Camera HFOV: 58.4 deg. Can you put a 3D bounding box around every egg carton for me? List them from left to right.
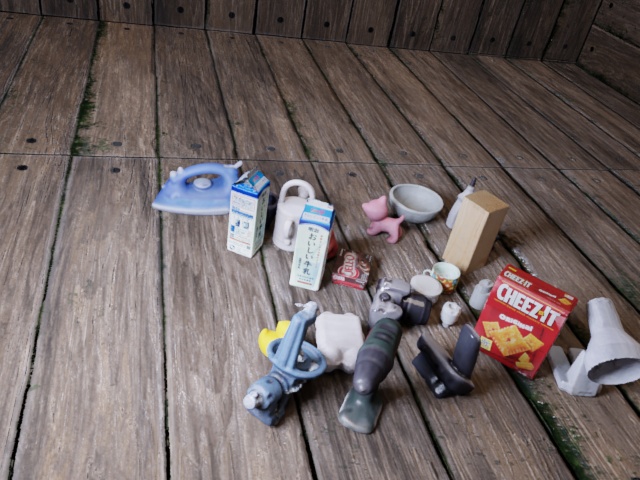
[{"bbox_3d":[0.043,0.219,1.238,0.107,0.069,0.150,5,36,-9],"label":"egg carton"}]

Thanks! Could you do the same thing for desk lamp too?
[{"bbox_3d":[0.592,0.244,1.235,0.118,0.213,0.203,8,35,-5],"label":"desk lamp"}]

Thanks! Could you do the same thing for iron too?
[{"bbox_3d":[-0.332,-0.154,1.587,0.259,0.141,0.118,-5,38,-22],"label":"iron"}]

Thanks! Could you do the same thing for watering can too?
[{"bbox_3d":[-0.065,-0.079,1.513,0.101,0.194,0.172,2,36,-12],"label":"watering can"}]

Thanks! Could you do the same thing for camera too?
[{"bbox_3d":[0.191,0.156,1.341,0.136,0.101,0.143,16,35,6],"label":"camera"}]

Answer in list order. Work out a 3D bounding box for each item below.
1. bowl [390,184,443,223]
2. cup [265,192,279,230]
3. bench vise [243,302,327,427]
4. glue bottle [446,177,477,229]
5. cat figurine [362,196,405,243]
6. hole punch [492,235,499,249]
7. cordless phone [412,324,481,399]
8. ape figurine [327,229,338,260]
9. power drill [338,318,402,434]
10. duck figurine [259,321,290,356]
[{"bbox_3d":[0.286,-0.100,1.745,0.167,0.075,0.167,8,35,-5],"label":"bowl"},{"bbox_3d":[-0.168,-0.071,1.558,0.118,0.095,0.091,-24,48,-39],"label":"cup"},{"bbox_3d":[-0.052,0.231,1.064,0.121,0.220,0.207,17,36,8],"label":"bench vise"},{"bbox_3d":[0.437,-0.113,1.720,0.078,0.173,0.037,-9,40,-26],"label":"glue bottle"},{"bbox_3d":[0.180,-0.067,1.632,0.127,0.118,0.067,20,36,12],"label":"cat figurine"},{"bbox_3d":[0.462,-0.023,1.675,0.101,0.091,0.108,-23,47,-38],"label":"hole punch"},{"bbox_3d":[0.274,0.225,1.195,0.094,0.185,0.147,-12,41,-29],"label":"cordless phone"},{"bbox_3d":[0.014,0.005,1.507,0.076,0.092,0.077,5,36,-8],"label":"ape figurine"},{"bbox_3d":[0.095,0.261,1.075,0.075,0.208,0.230,19,36,11],"label":"power drill"},{"bbox_3d":[-0.077,0.206,1.209,0.104,0.086,0.078,20,36,13],"label":"duck figurine"}]
